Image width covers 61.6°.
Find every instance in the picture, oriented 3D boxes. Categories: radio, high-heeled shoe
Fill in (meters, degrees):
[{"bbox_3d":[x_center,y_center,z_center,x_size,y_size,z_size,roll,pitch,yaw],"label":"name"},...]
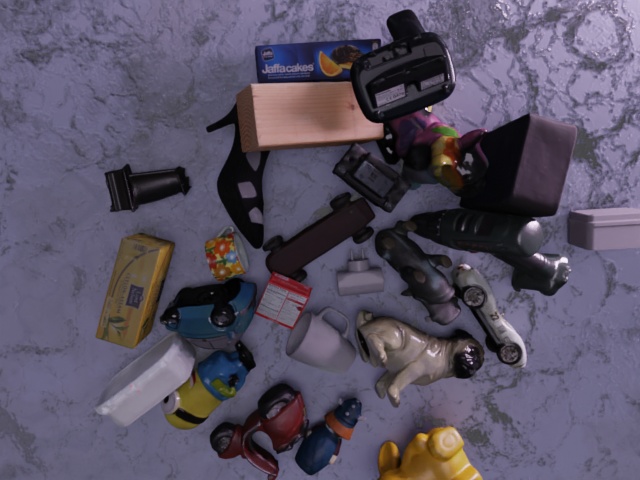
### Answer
[{"bbox_3d":[0.290,-0.104,0.813,0.073,0.229,0.131,15,91,-3],"label":"radio"},{"bbox_3d":[-0.098,-0.120,0.897,0.145,0.086,0.248,-28,116,-27],"label":"high-heeled shoe"}]

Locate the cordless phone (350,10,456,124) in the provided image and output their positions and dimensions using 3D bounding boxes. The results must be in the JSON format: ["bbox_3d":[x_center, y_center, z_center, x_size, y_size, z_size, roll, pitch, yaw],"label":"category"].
[{"bbox_3d":[0.109,-0.274,0.802,0.147,0.088,0.184,-20,56,6],"label":"cordless phone"}]

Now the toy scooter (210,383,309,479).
[{"bbox_3d":[-0.086,0.342,0.930,0.184,0.075,0.135,-36,96,6],"label":"toy scooter"}]

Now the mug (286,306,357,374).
[{"bbox_3d":[0.013,0.172,0.915,0.107,0.081,0.109,33,89,-16],"label":"mug"}]

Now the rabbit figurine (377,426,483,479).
[{"bbox_3d":[0.155,0.388,0.898,0.173,0.162,0.121,-31,98,-20],"label":"rabbit figurine"}]

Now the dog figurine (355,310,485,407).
[{"bbox_3d":[0.170,0.173,0.915,0.191,0.121,0.172,-23,100,-13],"label":"dog figurine"}]

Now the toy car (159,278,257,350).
[{"bbox_3d":[-0.176,0.133,0.894,0.162,0.109,0.102,-10,113,9],"label":"toy car"}]

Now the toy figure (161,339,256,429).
[{"bbox_3d":[-0.189,0.250,0.915,0.180,0.082,0.089,-35,94,0],"label":"toy figure"}]

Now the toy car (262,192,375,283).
[{"bbox_3d":[-0.002,-0.003,0.904,0.202,0.053,0.089,-34,101,7],"label":"toy car"}]

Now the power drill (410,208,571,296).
[{"bbox_3d":[0.281,0.011,0.865,0.207,0.232,0.086,35,76,-25],"label":"power drill"}]

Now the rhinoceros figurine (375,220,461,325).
[{"bbox_3d":[0.160,0.057,0.888,0.073,0.112,0.190,-36,82,-25],"label":"rhinoceros figurine"}]

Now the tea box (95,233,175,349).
[{"bbox_3d":[-0.302,0.080,0.886,0.068,0.098,0.169,16,97,-2],"label":"tea box"}]

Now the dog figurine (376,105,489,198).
[{"bbox_3d":[0.168,-0.148,0.810,0.108,0.219,0.191,-35,96,-1],"label":"dog figurine"}]

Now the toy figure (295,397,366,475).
[{"bbox_3d":[0.019,0.337,0.940,0.064,0.058,0.154,41,89,-11],"label":"toy figure"}]

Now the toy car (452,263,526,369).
[{"bbox_3d":[0.288,0.131,0.913,0.056,0.073,0.201,-33,96,3],"label":"toy car"}]

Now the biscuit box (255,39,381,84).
[{"bbox_3d":[-0.002,-0.284,0.871,0.203,0.059,0.062,-4,96,0],"label":"biscuit box"}]

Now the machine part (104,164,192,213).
[{"bbox_3d":[-0.288,-0.091,0.898,0.139,0.039,0.084,-7,91,1],"label":"machine part"}]

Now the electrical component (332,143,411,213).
[{"bbox_3d":[0.080,-0.098,0.855,0.115,0.134,0.058,35,94,-2],"label":"electrical component"}]
